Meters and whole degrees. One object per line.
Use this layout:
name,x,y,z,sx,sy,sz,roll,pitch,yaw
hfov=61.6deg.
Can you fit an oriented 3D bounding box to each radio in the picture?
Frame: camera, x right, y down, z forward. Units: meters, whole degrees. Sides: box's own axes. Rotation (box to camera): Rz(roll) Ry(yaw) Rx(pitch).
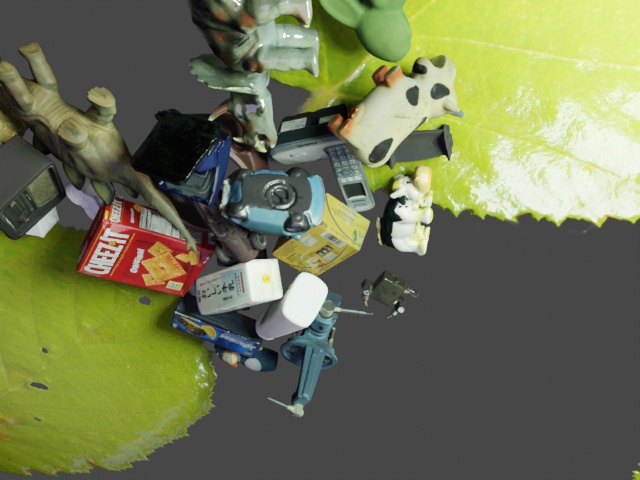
radio,-0.517,-0.080,0.916,0.073,0.131,0.229,41,160,-8

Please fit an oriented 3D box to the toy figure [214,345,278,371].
toy figure,-0.174,0.265,1.239,0.155,0.058,0.064,9,90,6

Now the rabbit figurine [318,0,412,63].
rabbit figurine,0.078,-0.313,0.686,0.159,0.121,0.170,12,127,10

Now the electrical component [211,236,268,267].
electrical component,-0.156,0.021,1.007,0.075,0.047,0.119,-11,168,17

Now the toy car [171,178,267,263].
toy car,-0.169,-0.039,0.890,0.089,0.053,0.201,-15,125,25

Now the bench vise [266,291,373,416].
bench vise,-0.014,0.225,1.068,0.129,0.240,0.223,24,145,-12

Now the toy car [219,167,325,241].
toy car,-0.075,-0.049,0.850,0.162,0.109,0.102,1,152,-5

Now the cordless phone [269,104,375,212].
cordless phone,0.010,-0.117,0.883,0.147,0.089,0.184,-9,130,18

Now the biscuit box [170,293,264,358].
biscuit box,-0.221,0.189,1.181,0.203,0.063,0.059,23,130,-6

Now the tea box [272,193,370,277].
tea box,-0.002,-0.003,0.949,0.098,0.068,0.169,33,148,-17

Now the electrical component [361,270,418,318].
electrical component,0.131,0.107,1.056,0.102,0.045,0.078,32,129,-14

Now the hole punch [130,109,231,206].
hole punch,-0.196,-0.120,0.799,0.142,0.116,0.092,20,162,27

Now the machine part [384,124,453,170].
machine part,0.141,-0.154,0.854,0.139,0.039,0.084,1,122,13

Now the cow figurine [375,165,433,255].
cow figurine,0.144,-0.055,0.915,0.098,0.068,0.167,7,128,14

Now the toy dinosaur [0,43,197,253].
toy dinosaur,-0.373,-0.155,0.866,0.471,0.105,0.198,41,152,7

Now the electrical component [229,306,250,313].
electrical component,-0.200,0.130,1.157,0.094,0.021,0.063,0,128,11

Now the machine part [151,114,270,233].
machine part,-0.192,-0.110,0.925,0.202,0.087,0.200,1,128,9

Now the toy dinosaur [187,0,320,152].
toy dinosaur,-0.100,-0.285,0.678,0.192,0.131,0.404,-4,152,3

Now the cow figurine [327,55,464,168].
cow figurine,0.120,-0.185,0.766,0.195,0.086,0.127,-47,118,-1
